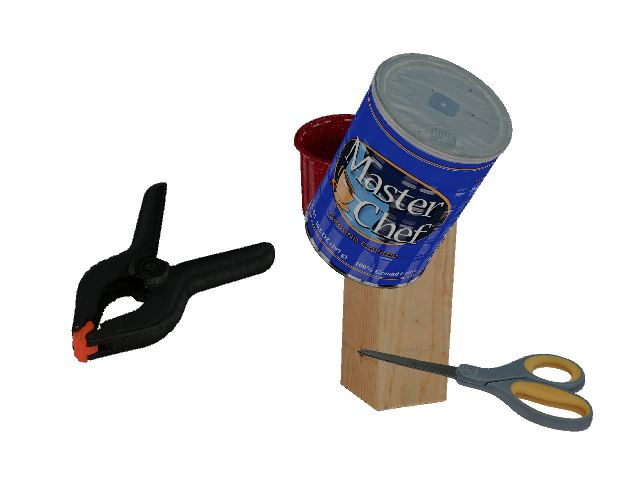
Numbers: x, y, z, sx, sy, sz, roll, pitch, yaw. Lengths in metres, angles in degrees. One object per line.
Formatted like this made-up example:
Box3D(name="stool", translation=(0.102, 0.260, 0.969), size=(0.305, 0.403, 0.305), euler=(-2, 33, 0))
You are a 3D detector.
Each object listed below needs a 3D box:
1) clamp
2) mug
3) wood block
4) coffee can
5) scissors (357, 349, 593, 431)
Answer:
Box3D(name="clamp", translation=(-0.131, 0.021, 0.803), size=(0.120, 0.039, 0.171), euler=(33, 49, 28))
Box3D(name="mug", translation=(0.035, -0.059, 0.973), size=(0.117, 0.081, 0.093), euler=(-6, 35, -7))
Box3D(name="wood block", translation=(0.082, 0.066, 1.149), size=(0.090, 0.206, 0.091), euler=(-4, 14, -25))
Box3D(name="coffee can", translation=(0.060, -0.048, 0.767), size=(0.102, 0.103, 0.140), euler=(0, -40, -27))
Box3D(name="scissors", translation=(0.142, 0.110, 0.925), size=(0.202, 0.016, 0.096), euler=(21, 34, 21))
